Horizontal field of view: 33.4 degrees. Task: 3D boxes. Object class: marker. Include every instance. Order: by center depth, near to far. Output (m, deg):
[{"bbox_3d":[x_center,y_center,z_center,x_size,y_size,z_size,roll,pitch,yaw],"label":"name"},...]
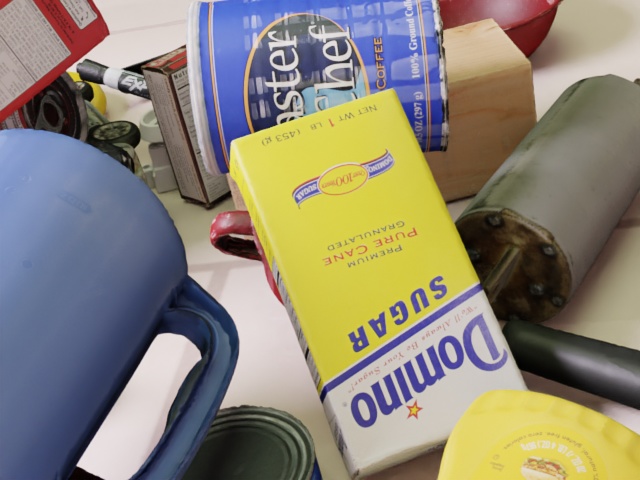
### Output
[{"bbox_3d":[-0.143,-0.124,0.863,0.121,0.020,0.020,18,40,14],"label":"marker"}]

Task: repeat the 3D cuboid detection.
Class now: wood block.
[{"bbox_3d":[0.036,-0.073,0.736,0.206,0.090,0.091,-14,31,-1],"label":"wood block"}]

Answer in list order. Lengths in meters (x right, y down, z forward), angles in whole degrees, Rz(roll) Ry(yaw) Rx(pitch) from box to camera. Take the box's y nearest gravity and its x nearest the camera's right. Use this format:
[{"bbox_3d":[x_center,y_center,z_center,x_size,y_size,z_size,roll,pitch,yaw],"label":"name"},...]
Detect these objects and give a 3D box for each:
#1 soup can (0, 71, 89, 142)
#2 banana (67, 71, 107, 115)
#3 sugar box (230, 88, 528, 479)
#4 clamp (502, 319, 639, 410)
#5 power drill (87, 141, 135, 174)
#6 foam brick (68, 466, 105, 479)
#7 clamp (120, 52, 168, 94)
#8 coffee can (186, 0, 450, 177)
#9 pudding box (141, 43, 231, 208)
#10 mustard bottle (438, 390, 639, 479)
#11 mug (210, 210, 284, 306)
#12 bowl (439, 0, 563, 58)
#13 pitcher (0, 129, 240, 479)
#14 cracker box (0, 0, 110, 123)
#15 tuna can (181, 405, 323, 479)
[{"bbox_3d":[-0.225,-0.080,0.751,0.102,0.068,0.068,-12,29,24],"label":"soup can"},{"bbox_3d":[-0.261,-0.135,1.007,0.198,0.037,0.069,15,39,39],"label":"banana"},{"bbox_3d":[0.027,0.020,0.533,0.093,0.048,0.176,-20,72,-9],"label":"sugar box"},{"bbox_3d":[0.185,0.073,0.489,0.164,0.036,0.210,-16,32,-1],"label":"clamp"},{"bbox_3d":[-0.200,0.022,0.659,0.184,0.057,0.187,-14,49,1],"label":"power drill"},{"bbox_3d":[-0.125,0.139,0.494,0.078,0.051,0.052,12,40,36],"label":"foam brick"},{"bbox_3d":[-0.107,-0.174,0.996,0.120,0.039,0.171,0,21,33],"label":"clamp"},{"bbox_3d":[-0.001,-0.095,0.626,0.140,0.103,0.103,-6,31,2],"label":"coffee can"},{"bbox_3d":[-0.074,-0.094,0.790,0.089,0.113,0.039,-33,34,-30],"label":"pudding box"},{"bbox_3d":[0.061,0.141,0.407,0.096,0.058,0.191,21,45,27],"label":"mustard bottle"},{"bbox_3d":[-0.004,0.001,0.607,0.117,0.081,0.093,0,71,-2],"label":"mug"},{"bbox_3d":[0.129,-0.179,0.900,0.162,0.055,0.162,-10,31,6],"label":"bowl"},{"bbox_3d":[-0.146,0.074,0.449,0.149,0.145,0.242,-14,33,28],"label":"pitcher"},{"bbox_3d":[-0.257,-0.105,0.686,0.213,0.072,0.164,-43,36,-12],"label":"cracker box"},{"bbox_3d":[-0.041,0.120,0.509,0.086,0.034,0.086,-10,31,6],"label":"tuna can"}]
